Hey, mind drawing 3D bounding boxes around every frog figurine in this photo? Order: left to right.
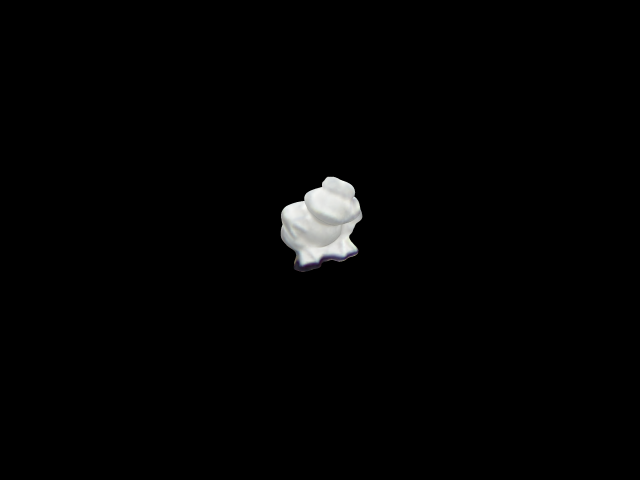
[{"bbox_3d":[0.003,-0.043,0.850,0.137,0.156,0.125,-1,36,-2],"label":"frog figurine"}]
